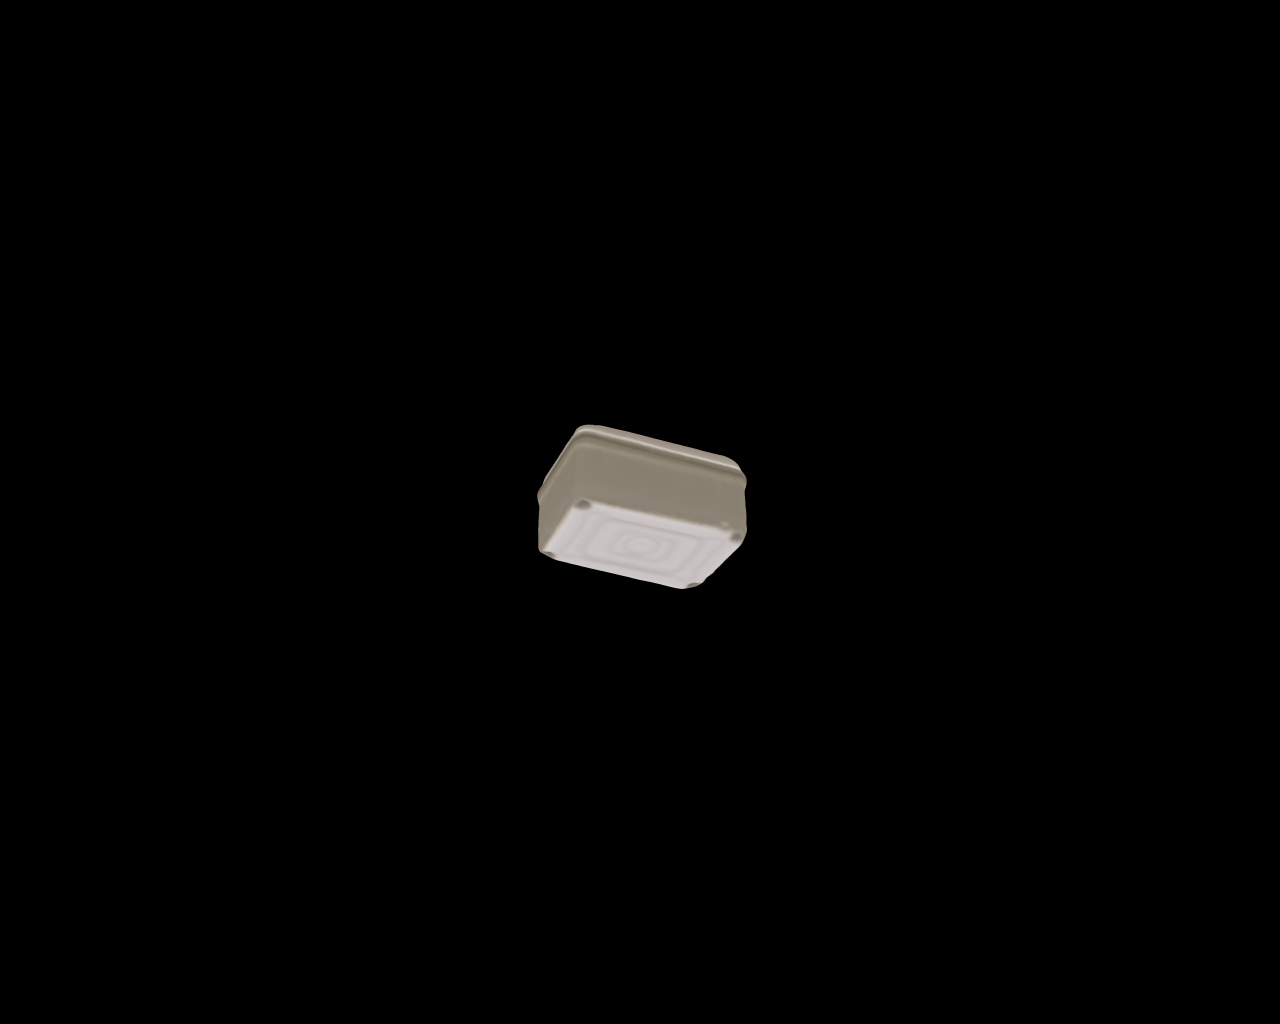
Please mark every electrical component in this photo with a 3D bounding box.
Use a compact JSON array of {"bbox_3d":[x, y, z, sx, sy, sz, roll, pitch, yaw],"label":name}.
[{"bbox_3d":[0.001,-0.003,0.650,0.113,0.057,0.078,14,-36,-20],"label":"electrical component"}]
